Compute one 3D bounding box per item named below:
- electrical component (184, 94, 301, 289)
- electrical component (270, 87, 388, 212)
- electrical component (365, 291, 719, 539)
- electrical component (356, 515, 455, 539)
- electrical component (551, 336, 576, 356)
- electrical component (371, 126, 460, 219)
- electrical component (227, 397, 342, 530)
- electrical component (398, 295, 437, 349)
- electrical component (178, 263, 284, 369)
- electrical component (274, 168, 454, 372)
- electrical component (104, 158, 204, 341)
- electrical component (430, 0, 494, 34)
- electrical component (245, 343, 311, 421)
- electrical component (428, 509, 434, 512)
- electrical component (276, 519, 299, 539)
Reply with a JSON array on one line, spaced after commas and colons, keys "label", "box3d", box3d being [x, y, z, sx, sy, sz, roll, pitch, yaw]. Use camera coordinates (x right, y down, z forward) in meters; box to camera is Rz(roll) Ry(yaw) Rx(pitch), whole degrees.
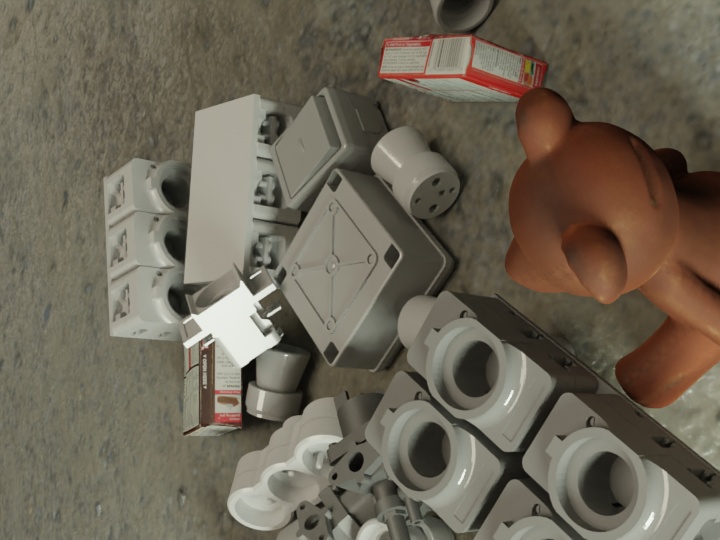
[{"label": "electrical component", "box3d": [-0.093, -0.061, 0.903, 0.089, 0.062, 0.150, -5, 80, 49]}, {"label": "electrical component", "box3d": [-0.028, -0.086, 0.832, 0.096, 0.061, 0.061, -42, 54, 37]}, {"label": "electrical component", "box3d": [0.093, 0.104, 0.575, 0.186, 0.060, 0.105, 41, 112, 38]}, {"label": "electrical component", "box3d": [0.031, 0.188, 0.721, 0.045, 0.055, 0.045, -11, 76, 48]}, {"label": "electrical component", "box3d": [0.084, 0.078, 0.675, 0.095, 0.059, 0.053, -33, 60, 41]}, {"label": "electrical component", "box3d": [0.040, -0.069, 0.763, 0.045, 0.045, 0.055, -58, 46, 25]}, {"label": "electrical component", "box3d": [-0.044, 0.137, 0.821, 0.138, 0.052, 0.073, -41, 24, 34]}, {"label": "electrical component", "box3d": [0.060, 0.040, 0.723, 0.078, 0.040, 0.040, 11, 92, 50]}, {"label": "electrical component", "box3d": [-0.096, 0.037, 0.827, 0.081, 0.063, 0.042, -33, 24, -1]}, {"label": "electrical component", "box3d": [0.000, 0.000, 0.788, 0.108, 0.056, 0.108, -58, 46, 25]}, {"label": "electrical component", "box3d": [-0.173, -0.017, 0.966, 0.062, 0.089, 0.150, -24, 66, 45]}, {"label": "electrical component", "box3d": [0.063, -0.205, 0.764, 0.044, 0.044, 0.065, -51, 44, 31]}, {"label": "electrical component", "box3d": [-0.066, 0.089, 0.859, 0.045, 0.045, 0.055, 16, 97, 49]}, {"label": "electrical component", "box3d": [0.038, 0.122, 0.736, 0.064, 0.042, 0.081, -37, 58, 35]}, {"label": "electrical component", "box3d": [-0.047, 0.214, 0.819, 0.078, 0.040, 0.040, -41, 54, 38]}]
